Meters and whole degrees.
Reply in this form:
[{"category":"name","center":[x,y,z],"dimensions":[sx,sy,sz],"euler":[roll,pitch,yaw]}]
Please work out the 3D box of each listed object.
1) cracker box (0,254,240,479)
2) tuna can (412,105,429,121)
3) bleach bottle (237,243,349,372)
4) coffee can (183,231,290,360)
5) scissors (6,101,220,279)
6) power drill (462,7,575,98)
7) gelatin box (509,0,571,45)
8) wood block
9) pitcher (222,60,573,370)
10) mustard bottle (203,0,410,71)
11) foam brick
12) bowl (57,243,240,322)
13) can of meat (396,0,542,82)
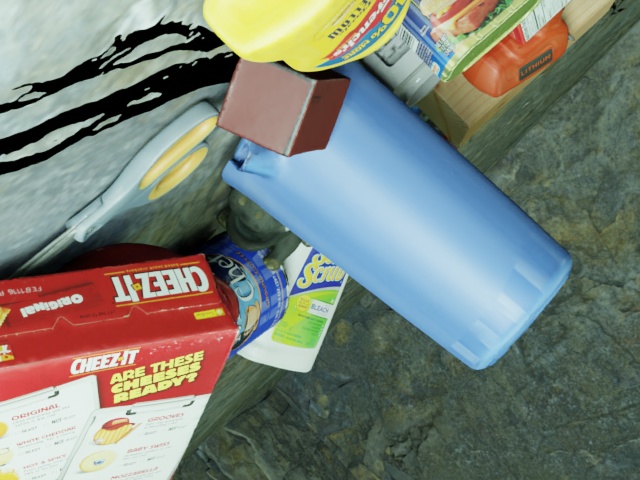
[{"category":"cracker box","center":[-0.161,0.106,0.684],"dimensions":[0.163,0.072,0.214],"euler":[-8,143,-29]},{"category":"tuna can","center":[0.120,-0.162,1.130],"dimensions":[0.086,0.034,0.086],"euler":[-42,173,-7]},{"category":"bleach bottle","center":[-0.007,0.001,1.054],"dimensions":[0.102,0.068,0.251],"euler":[19,94,-45]},{"category":"coffee can","center":[-0.106,0.061,0.940],"dimensions":[0.103,0.103,0.140],"euler":[-48,171,36]},{"category":"scissors","center":[-0.138,-0.013,0.676],"dimensions":[0.202,0.016,0.096],"euler":[-42,173,1]},{"category":"power drill","center":[0.168,-0.206,0.889],"dimensions":[0.184,0.057,0.188],"euler":[-33,156,-21]},{"category":"gelatin box","center":[0.168,-0.200,0.800],"dimensions":[0.089,0.030,0.073],"euler":[-42,153,1]},{"category":"wood block","center":[0.185,-0.199,1.044],"dimensions":[0.206,0.090,0.091],"euler":[-42,174,-4]},{"category":"pitcher","center":[0.063,-0.026,0.783],"dimensions":[0.149,0.243,0.145],"euler":[-48,172,-11]},{"category":"mustard bottle","center":[0.008,-0.135,0.582],"dimensions":[0.096,0.058,0.191],"euler":[-47,173,14]},{"category":"foam brick","center":[-0.021,-0.088,0.674],"dimensions":[0.053,0.051,0.078],"euler":[-68,166,14]},{"category":"bowl","center":[-0.140,0.051,0.741],"dimensions":[0.162,0.055,0.162],"euler":[-19,148,-12]},{"category":"can of meat","center":[0.094,-0.170,0.734],"dimensions":[0.102,0.084,0.057],"euler":[-41,172,-9]}]
